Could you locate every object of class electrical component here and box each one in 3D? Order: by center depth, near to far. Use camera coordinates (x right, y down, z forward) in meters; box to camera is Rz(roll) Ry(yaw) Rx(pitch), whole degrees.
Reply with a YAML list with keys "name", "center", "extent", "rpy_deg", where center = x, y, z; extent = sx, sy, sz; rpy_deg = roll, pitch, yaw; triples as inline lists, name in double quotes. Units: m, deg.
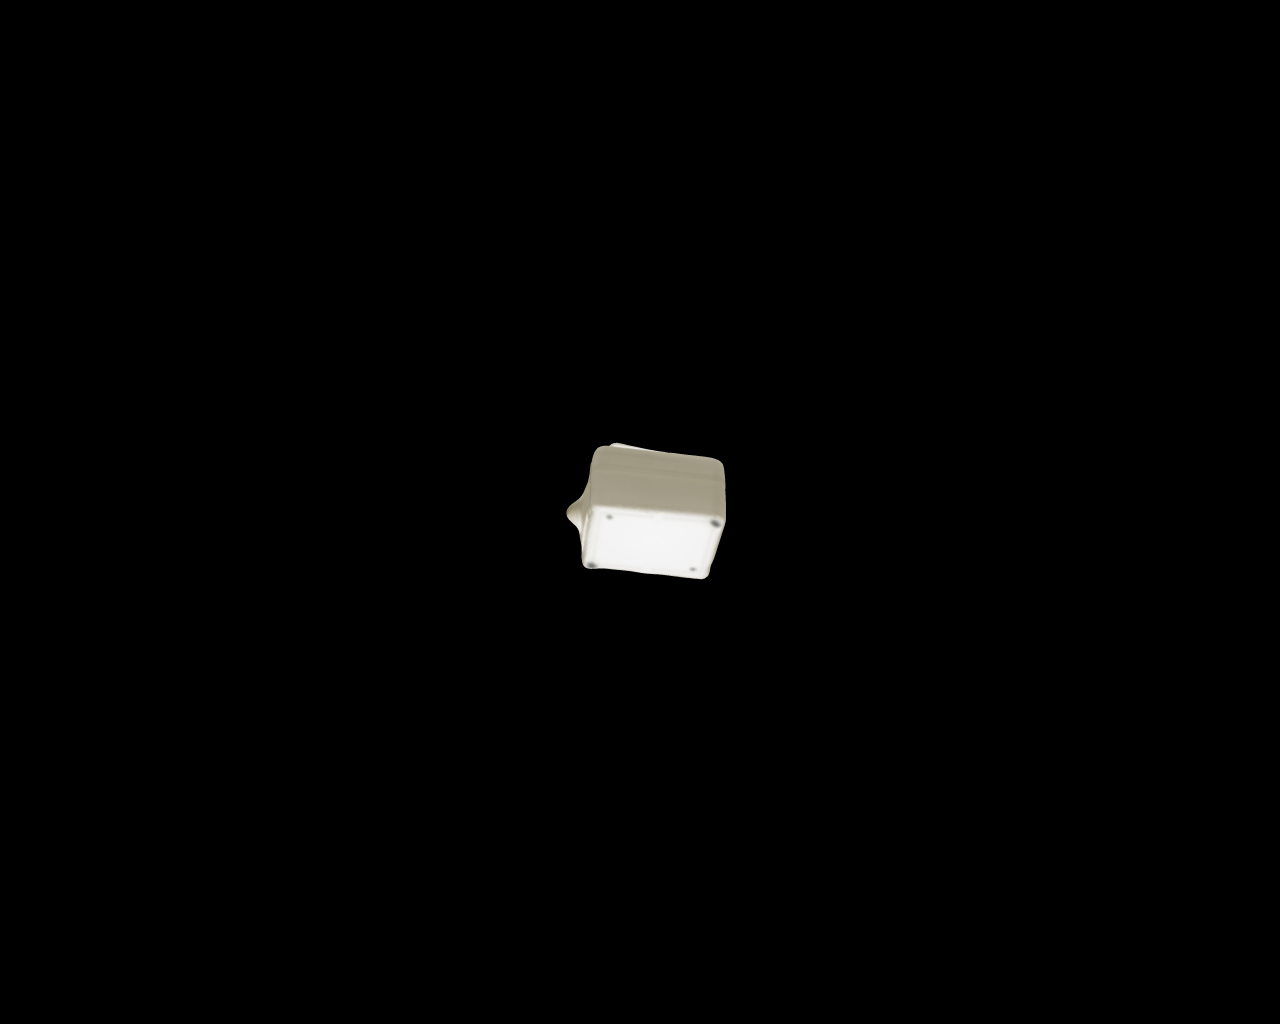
- name: "electrical component"
  center: [0.001, -0.003, 0.650]
  extent: [0.096, 0.061, 0.061]
  rpy_deg: [6, -43, -7]
